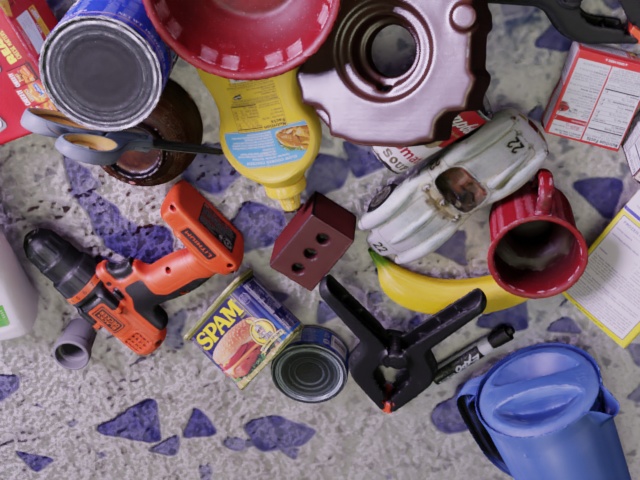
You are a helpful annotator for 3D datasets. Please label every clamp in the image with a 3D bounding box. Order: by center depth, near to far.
[{"bbox_3d":[0.216,-0.227,0.908,0.171,0.039,0.120,20,-47,-13],"label":"clamp"},{"bbox_3d":[0.069,0.109,1.109,0.164,0.036,0.210,11,-42,-2],"label":"clamp"}]

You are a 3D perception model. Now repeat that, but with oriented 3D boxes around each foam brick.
[{"bbox_3d":[-0.007,0.001,1.067,0.053,0.051,0.078,32,-60,-13],"label":"foam brick"}]

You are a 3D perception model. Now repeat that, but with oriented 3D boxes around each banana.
[{"bbox_3d":[0.145,0.047,1.089,0.198,0.037,0.070,3,-55,3],"label":"banana"}]

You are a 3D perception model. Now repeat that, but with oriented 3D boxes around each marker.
[{"bbox_3d":[0.158,0.126,1.148,0.121,0.020,0.020,-36,-62,24],"label":"marker"}]

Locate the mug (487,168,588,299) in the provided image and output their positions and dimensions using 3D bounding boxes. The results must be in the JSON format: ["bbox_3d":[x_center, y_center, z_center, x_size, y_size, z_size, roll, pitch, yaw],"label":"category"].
[{"bbox_3d":[0.205,-0.014,1.019,0.093,0.081,0.117,3,-57,4],"label":"mug"}]

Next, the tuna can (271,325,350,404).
[{"bbox_3d":[-0.011,0.137,1.163,0.086,0.033,0.086,3,-58,4],"label":"tuna can"}]

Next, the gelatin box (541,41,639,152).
[{"bbox_3d":[0.252,-0.132,0.973,0.073,0.030,0.089,13,-58,-5],"label":"gelatin box"}]

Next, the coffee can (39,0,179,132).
[{"bbox_3d":[-0.172,-0.171,0.922,0.103,0.140,0.103,3,-57,4],"label":"coffee can"}]

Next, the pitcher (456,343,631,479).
[{"bbox_3d":[0.258,0.238,1.156,0.145,0.149,0.242,-27,-59,1],"label":"pitcher"}]

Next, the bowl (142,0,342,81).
[{"bbox_3d":[-0.061,-0.213,0.857,0.162,0.055,0.162,3,-57,4],"label":"bowl"}]

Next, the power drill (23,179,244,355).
[{"bbox_3d":[-0.186,0.019,1.093,0.188,0.057,0.184,-34,-63,26],"label":"power drill"}]

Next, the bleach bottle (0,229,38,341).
[{"bbox_3d":[-0.362,0.006,1.050,0.102,0.068,0.251,-4,-39,6],"label":"bleach bottle"}]

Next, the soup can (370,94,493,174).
[{"bbox_3d":[0.097,-0.114,0.976,0.102,0.068,0.068,-30,-59,22],"label":"soup can"}]

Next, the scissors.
[{"bbox_3d":[-0.157,-0.079,0.924,0.201,0.096,0.016,11,-68,-32],"label":"scissors"}]

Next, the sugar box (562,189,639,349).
[{"bbox_3d":[0.318,0.010,1.027,0.093,0.048,0.176,43,-61,14],"label":"sugar box"}]

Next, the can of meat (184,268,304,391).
[{"bbox_3d":[-0.078,0.095,1.113,0.084,0.057,0.102,44,-62,3],"label":"can of meat"}]

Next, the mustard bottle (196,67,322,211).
[{"bbox_3d":[-0.049,-0.112,0.996,0.096,0.058,0.191,-9,-60,11],"label":"mustard bottle"}]

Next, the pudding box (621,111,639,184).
[{"bbox_3d":[0.318,-0.105,0.946,0.039,0.090,0.114,28,-60,-11],"label":"pudding box"}]

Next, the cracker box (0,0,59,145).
[{"bbox_3d":[-0.334,-0.163,0.965,0.214,0.072,0.164,-15,-61,27],"label":"cracker box"}]
